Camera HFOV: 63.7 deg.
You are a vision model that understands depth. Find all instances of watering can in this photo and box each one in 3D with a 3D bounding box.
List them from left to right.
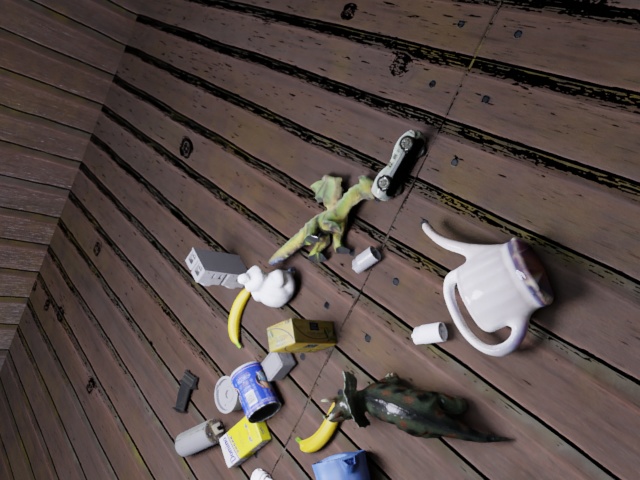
[{"bbox_3d":[0.355,0.067,1.108,0.221,0.103,0.354,-35,58,30],"label":"watering can"}]

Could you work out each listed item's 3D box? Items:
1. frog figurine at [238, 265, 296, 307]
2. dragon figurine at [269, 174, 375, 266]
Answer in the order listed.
[{"bbox_3d":[-0.154,0.133,1.507,0.136,0.159,0.125,-27,65,34],"label":"frog figurine"},{"bbox_3d":[0.005,-0.075,1.484,0.407,0.120,0.248,-17,51,36],"label":"dragon figurine"}]
